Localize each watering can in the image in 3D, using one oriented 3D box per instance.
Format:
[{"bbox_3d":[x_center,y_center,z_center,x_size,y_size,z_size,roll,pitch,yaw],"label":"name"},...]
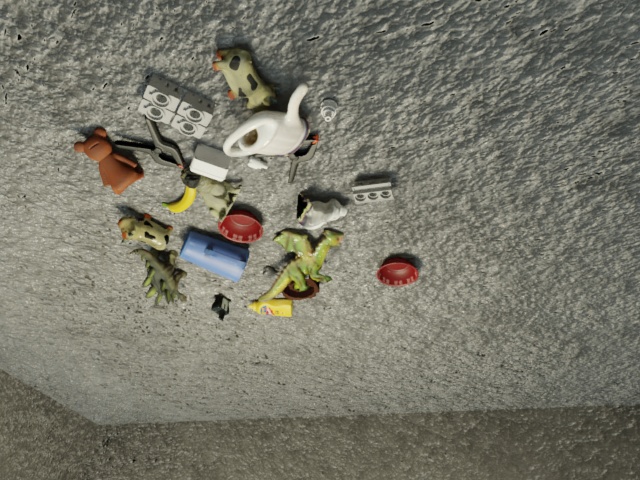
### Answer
[{"bbox_3d":[-0.107,-0.309,1.393,0.343,0.105,0.225,-26,169,34],"label":"watering can"}]

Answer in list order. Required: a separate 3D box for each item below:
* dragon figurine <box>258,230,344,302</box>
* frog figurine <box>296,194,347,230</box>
[{"bbox_3d":[-0.093,0.075,1.919,0.408,0.123,0.241,-20,98,13],"label":"dragon figurine"},{"bbox_3d":[0.005,-0.087,1.729,0.159,0.123,0.137,14,174,-26],"label":"frog figurine"}]
